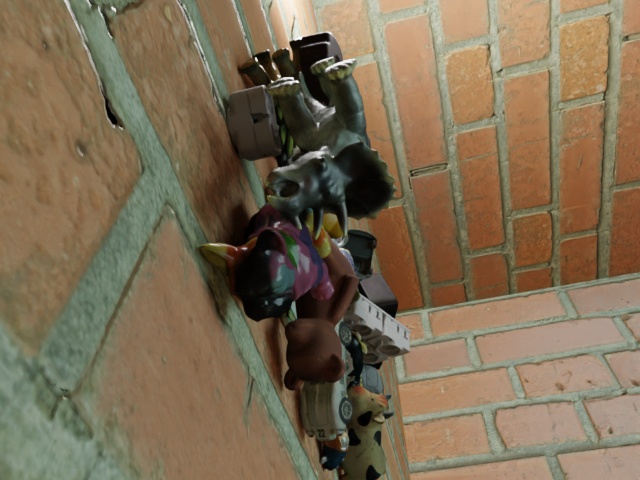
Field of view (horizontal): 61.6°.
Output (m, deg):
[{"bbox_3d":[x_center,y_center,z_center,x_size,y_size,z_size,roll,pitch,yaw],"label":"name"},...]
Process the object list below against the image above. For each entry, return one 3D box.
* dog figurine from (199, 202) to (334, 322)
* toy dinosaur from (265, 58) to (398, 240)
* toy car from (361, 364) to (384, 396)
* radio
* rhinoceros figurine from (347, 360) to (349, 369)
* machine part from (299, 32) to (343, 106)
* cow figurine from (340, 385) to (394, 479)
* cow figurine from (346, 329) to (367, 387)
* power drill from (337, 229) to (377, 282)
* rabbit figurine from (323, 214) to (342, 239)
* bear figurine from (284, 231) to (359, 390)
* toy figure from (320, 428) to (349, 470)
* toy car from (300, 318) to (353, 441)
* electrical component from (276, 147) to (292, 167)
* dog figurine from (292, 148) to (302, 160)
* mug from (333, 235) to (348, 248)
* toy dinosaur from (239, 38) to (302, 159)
[{"bbox_3d":[-0.059,0.008,0.643,0.219,0.109,0.191,49,32,-68],"label":"dog figurine"},{"bbox_3d":[0.015,-0.136,0.723,0.405,0.131,0.192,-84,156,-69],"label":"toy dinosaur"},{"bbox_3d":[0.090,0.328,1.183,0.109,0.103,0.161,-90,164,-49],"label":"toy car"},{"bbox_3d":[0.114,0.197,1.298,0.131,0.073,0.229,-114,-152,-50],"label":"radio"},{"bbox_3d":[0.001,0.153,0.971,0.112,0.073,0.190,53,27,-45],"label":"rhinoceros figurine"},{"bbox_3d":[0.016,-0.280,0.962,0.179,0.056,0.179,-10,90,-75],"label":"machine part"},{"bbox_3d":[0.082,0.364,1.011,0.085,0.127,0.194,-81,160,-74],"label":"cow figurine"},{"bbox_3d":[0.053,0.250,1.063,0.068,0.098,0.167,-97,173,-63],"label":"cow figurine"},{"bbox_3d":[0.055,0.050,1.162,0.207,0.086,0.232,129,-25,-62],"label":"power drill"},{"bbox_3d":[0.012,-0.092,0.921,0.121,0.163,0.173,57,48,-52],"label":"rabbit figurine"},{"bbox_3d":[-0.018,0.102,0.768,0.131,0.120,0.196,44,46,-28],"label":"bear figurine"},{"bbox_3d":[0.020,0.312,0.918,0.064,0.058,0.154,1,77,-41],"label":"toy figure"},{"bbox_3d":[0.008,0.207,0.841,0.056,0.074,0.202,29,53,-46],"label":"toy car"},{"bbox_3d":[-0.071,-0.167,1.051,0.094,0.021,0.063,44,35,-73],"label":"electrical component"},{"bbox_3d":[-0.032,-0.203,1.170,0.172,0.121,0.190,62,5,-71],"label":"dog figurine"},{"bbox_3d":[-0.002,-0.003,1.021,0.107,0.109,0.081,64,-9,-25],"label":"mug"},{"bbox_3d":[-0.051,-0.268,1.014,0.471,0.105,0.198,-67,143,-62],"label":"toy dinosaur"}]
